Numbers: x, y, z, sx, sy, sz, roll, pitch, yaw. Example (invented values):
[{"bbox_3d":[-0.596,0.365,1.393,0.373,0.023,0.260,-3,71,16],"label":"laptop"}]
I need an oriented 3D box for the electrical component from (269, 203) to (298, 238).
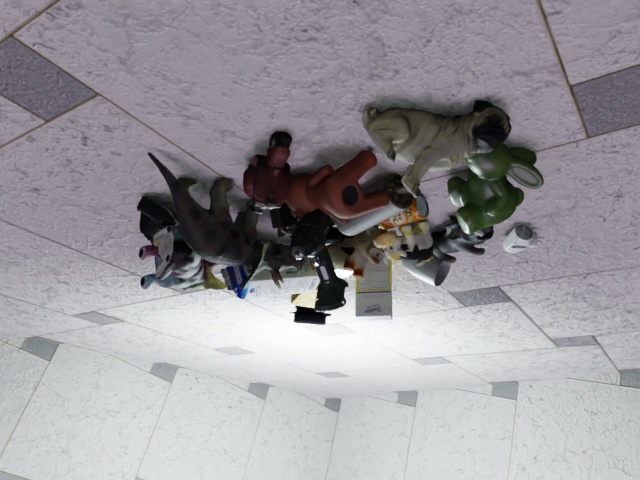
[{"bbox_3d":[-0.074,-0.051,1.147,0.045,0.102,0.078,-8,176,39],"label":"electrical component"}]

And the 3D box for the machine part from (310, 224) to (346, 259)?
[{"bbox_3d":[-0.003,-0.004,1.257,0.139,0.084,0.039,-18,180,26],"label":"machine part"}]

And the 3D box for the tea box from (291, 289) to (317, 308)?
[{"bbox_3d":[-0.018,0.145,1.595,0.098,0.068,0.169,11,154,-13],"label":"tea box"}]

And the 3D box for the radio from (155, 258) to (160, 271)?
[{"bbox_3d":[-0.360,0.037,1.402,0.131,0.073,0.229,10,153,-11],"label":"radio"}]

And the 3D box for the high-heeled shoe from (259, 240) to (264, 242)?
[{"bbox_3d":[-0.090,0.059,1.383,0.145,0.086,0.248,8,170,16],"label":"high-heeled shoe"}]

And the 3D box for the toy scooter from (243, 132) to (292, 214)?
[{"bbox_3d":[-0.097,-0.102,0.984,0.075,0.135,0.184,11,156,-19],"label":"toy scooter"}]

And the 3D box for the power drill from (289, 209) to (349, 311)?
[{"bbox_3d":[-0.006,0.048,1.137,0.086,0.232,0.207,-17,114,16],"label":"power drill"}]

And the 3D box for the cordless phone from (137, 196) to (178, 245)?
[{"bbox_3d":[-0.305,-0.049,1.222,0.184,0.089,0.146,-10,154,2],"label":"cordless phone"}]

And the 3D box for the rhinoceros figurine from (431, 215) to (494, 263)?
[{"bbox_3d":[0.317,-0.013,1.207,0.112,0.073,0.190,27,150,-22],"label":"rhinoceros figurine"}]

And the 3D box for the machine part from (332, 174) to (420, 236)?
[{"bbox_3d":[0.105,-0.069,1.097,0.079,0.079,0.243,20,152,-31],"label":"machine part"}]

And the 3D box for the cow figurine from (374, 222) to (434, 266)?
[{"bbox_3d":[0.186,0.017,1.184,0.167,0.098,0.068,-12,174,-43],"label":"cow figurine"}]

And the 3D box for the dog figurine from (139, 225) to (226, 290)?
[{"bbox_3d":[-0.292,0.054,1.230,0.191,0.108,0.219,-34,151,31],"label":"dog figurine"}]

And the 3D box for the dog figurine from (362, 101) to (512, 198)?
[{"bbox_3d":[0.184,-0.182,0.854,0.190,0.121,0.172,-37,108,9],"label":"dog figurine"}]

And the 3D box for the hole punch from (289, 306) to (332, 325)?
[{"bbox_3d":[-0.030,0.219,1.760,0.142,0.092,0.116,1,-174,-1],"label":"hole punch"}]

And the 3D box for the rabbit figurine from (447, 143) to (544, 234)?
[{"bbox_3d":[0.307,-0.107,0.948,0.159,0.121,0.170,-7,139,13],"label":"rabbit figurine"}]

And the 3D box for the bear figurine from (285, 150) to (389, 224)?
[{"bbox_3d":[0.016,-0.096,1.034,0.132,0.120,0.196,-31,-159,-25],"label":"bear figurine"}]

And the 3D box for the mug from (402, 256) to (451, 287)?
[{"bbox_3d":[0.266,0.052,1.336,0.107,0.109,0.080,24,131,30],"label":"mug"}]

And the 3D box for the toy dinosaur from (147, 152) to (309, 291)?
[{"bbox_3d":[-0.208,-0.015,1.124,0.131,0.192,0.404,-21,147,39],"label":"toy dinosaur"}]

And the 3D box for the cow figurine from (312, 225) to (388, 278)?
[{"bbox_3d":[0.084,0.020,1.270,0.195,0.127,0.085,2,159,39],"label":"cow figurine"}]
